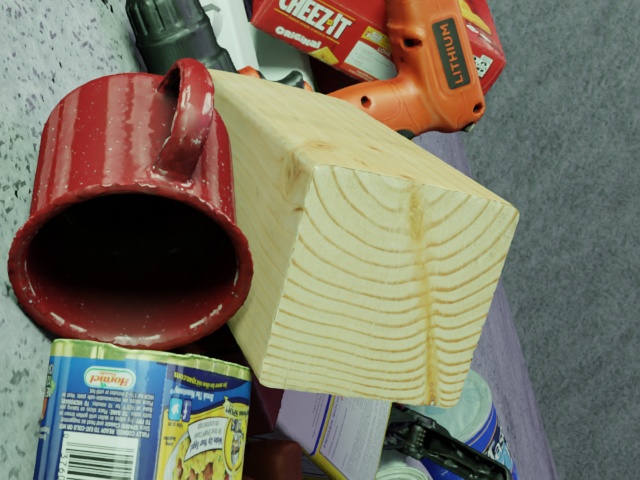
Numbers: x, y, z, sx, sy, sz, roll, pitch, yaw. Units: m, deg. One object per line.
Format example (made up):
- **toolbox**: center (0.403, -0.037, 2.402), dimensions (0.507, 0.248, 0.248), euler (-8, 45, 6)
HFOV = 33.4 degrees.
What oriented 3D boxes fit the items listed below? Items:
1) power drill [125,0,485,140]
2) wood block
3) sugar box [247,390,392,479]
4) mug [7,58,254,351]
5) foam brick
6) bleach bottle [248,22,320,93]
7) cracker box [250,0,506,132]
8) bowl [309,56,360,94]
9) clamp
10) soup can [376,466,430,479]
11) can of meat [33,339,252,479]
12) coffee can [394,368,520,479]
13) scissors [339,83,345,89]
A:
- **power drill**: center (-0.005, -0.096, 0.625), dimensions (0.057, 0.187, 0.184), euler (40, -27, 61)
- **wood block**: center (-0.003, -0.012, 0.501), dimensions (0.206, 0.090, 0.091), euler (-134, -123, -64)
- **sugar box**: center (-0.004, 0.097, 0.665), dimensions (0.176, 0.048, 0.093), euler (54, 45, -53)
- **mug**: center (-0.071, -0.022, 0.428), dimensions (0.081, 0.093, 0.117), euler (-98, -151, -45)
- **foam brick**: center (-0.050, 0.060, 0.543), dimensions (0.078, 0.053, 0.051), euler (-75, 148, -63)
- **bleach bottle**: center (-0.008, -0.052, 0.822), dimensions (0.250, 0.068, 0.102), euler (60, 20, -57)
- **cracker box**: center (0.038, -0.189, 0.766), dimensions (0.164, 0.072, 0.213), euler (25, 33, -18)
- **bowl**: center (0.006, -0.130, 0.858), dimensions (0.055, 0.162, 0.162), euler (-61, 160, -2)
- **clamp**: center (0.088, 0.165, 0.877), dimensions (0.039, 0.120, 0.171), euler (-61, -178, 1)
- **soup can**: center (0.067, 0.232, 0.808), dimensions (0.068, 0.068, 0.102), euler (-72, 145, -66)
- **can of meat**: center (-0.064, 0.084, 0.395), dimensions (0.102, 0.057, 0.084), euler (35, 59, -70)
- **coffee can**: center (0.130, 0.204, 1.026), dimensions (0.103, 0.103, 0.140), euler (-87, 159, -51)
- **scissors**: center (-0.005, 0.001, 0.730), dimensions (0.096, 0.016, 0.201), euler (75, 29, -61)
